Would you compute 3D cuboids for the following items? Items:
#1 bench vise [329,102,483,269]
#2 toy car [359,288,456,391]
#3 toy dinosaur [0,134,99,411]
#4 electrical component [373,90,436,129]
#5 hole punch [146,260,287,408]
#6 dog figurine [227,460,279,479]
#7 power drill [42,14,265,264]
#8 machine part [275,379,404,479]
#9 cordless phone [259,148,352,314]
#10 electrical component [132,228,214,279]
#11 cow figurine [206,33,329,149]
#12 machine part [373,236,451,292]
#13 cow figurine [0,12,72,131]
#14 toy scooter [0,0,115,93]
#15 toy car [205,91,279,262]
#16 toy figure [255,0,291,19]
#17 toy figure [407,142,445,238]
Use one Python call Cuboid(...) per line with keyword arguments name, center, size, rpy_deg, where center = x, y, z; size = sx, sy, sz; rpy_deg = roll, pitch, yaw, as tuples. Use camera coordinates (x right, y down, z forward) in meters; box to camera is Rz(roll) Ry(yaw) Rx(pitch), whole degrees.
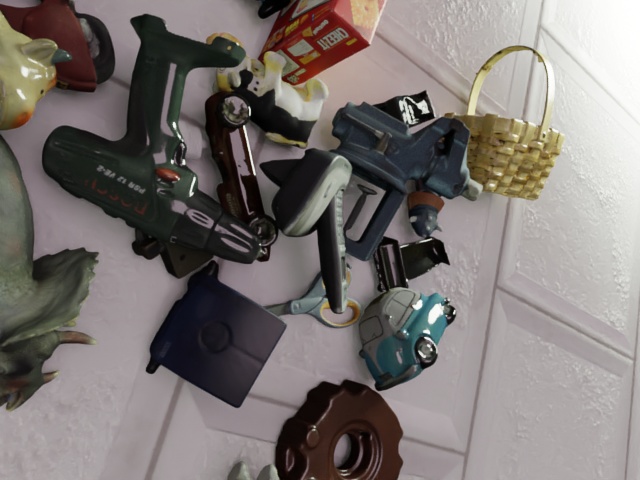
Cuboid(name="bench vise", center=(0.092, -0.066, 0.727), size=(0.223, 0.129, 0.240), rpy_deg=(29, 91, -11))
Cuboid(name="toy car", center=(0.110, 0.119, 0.740), size=(0.103, 0.109, 0.162), rpy_deg=(44, 52, -3))
Cuboid(name="toy dinosaur", center=(-0.322, -0.042, 0.454), size=(0.192, 0.131, 0.404), rpy_deg=(-23, 92, -48))
Cuboid(name="electrical component", center=(0.103, -0.180, 0.788), size=(0.119, 0.075, 0.047), rpy_deg=(-24, 97, -39))
Cuboid(name="hole punch", center=(-0.110, 0.107, 0.587), size=(0.115, 0.092, 0.142), rpy_deg=(35, 79, -22))
Cuboid(name="dog figurine", center=(-0.023, 0.344, 0.578), size=(0.190, 0.172, 0.121), rpy_deg=(43, 73, -15))
Cuboid(name="power drill", center=(-0.140, -0.101, 0.540), size=(0.232, 0.086, 0.207), rpy_deg=(18, 99, -7))
Cuboid(name="machine part", center=(0.032, 0.271, 0.691), size=(0.179, 0.056, 0.179), rpy_deg=(5, 81, -36))
Cuboid(name="cordless phone", center=(-0.001, -0.002, 0.605), size=(0.146, 0.089, 0.184), rpy_deg=(-6, 87, -80))
Cuboid(name="electrical component", center=(-0.157, -0.006, 0.605), size=(0.102, 0.045, 0.078), rpy_deg=(-40, 135, -29))
Cuboid(name="cow figurine", center=(-0.075, -0.181, 0.671), size=(0.167, 0.068, 0.098), rpy_deg=(23, 77, -30))
Cuboid(name="machine part", center=(0.135, 0.028, 0.806), size=(0.139, 0.039, 0.084), rpy_deg=(-12, 86, -34))
Cuboid(name="cow figurine", center=(-0.297, -0.177, 0.436), size=(0.127, 0.085, 0.195), rpy_deg=(-33, 95, -47))
Cuboid(name="toy scooter", center=(-0.292, -0.222, 0.519), size=(0.135, 0.075, 0.183), rpy_deg=(-26, 96, -34))
Cuboid(name="toy car", center=(-0.097, -0.071, 0.625), size=(0.053, 0.089, 0.202), rpy_deg=(-13, 93, -24))
Cuboid(name="toy figure", center=(-0.088, -0.377, 0.678), size=(0.089, 0.082, 0.180), rpy_deg=(-35, 97, -52))
Cuboid(name="toy figure", center=(0.169, -0.074, 0.830), size=(0.064, 0.057, 0.154), rpy_deg=(14, 77, 9))
